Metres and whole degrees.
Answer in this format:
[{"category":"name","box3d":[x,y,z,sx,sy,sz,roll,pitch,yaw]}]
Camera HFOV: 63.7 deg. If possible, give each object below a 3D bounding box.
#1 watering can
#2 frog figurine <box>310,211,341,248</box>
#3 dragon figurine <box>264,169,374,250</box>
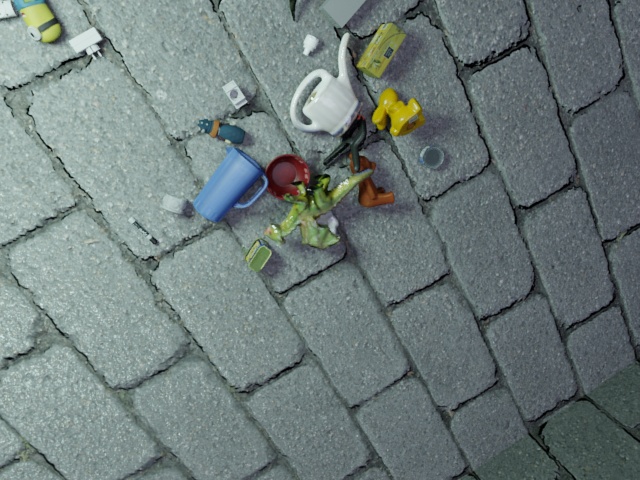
[{"category":"watering can","box3d":[0.053,-0.491,1.717,0.222,0.346,0.105,35,5,-24]},{"category":"frog figurine","box3d":[-0.004,-0.055,1.853,0.137,0.161,0.121,-20,-16,8]},{"category":"dragon figurine","box3d":[0.005,-0.088,1.752,0.411,0.239,0.124,-13,20,-6]}]
